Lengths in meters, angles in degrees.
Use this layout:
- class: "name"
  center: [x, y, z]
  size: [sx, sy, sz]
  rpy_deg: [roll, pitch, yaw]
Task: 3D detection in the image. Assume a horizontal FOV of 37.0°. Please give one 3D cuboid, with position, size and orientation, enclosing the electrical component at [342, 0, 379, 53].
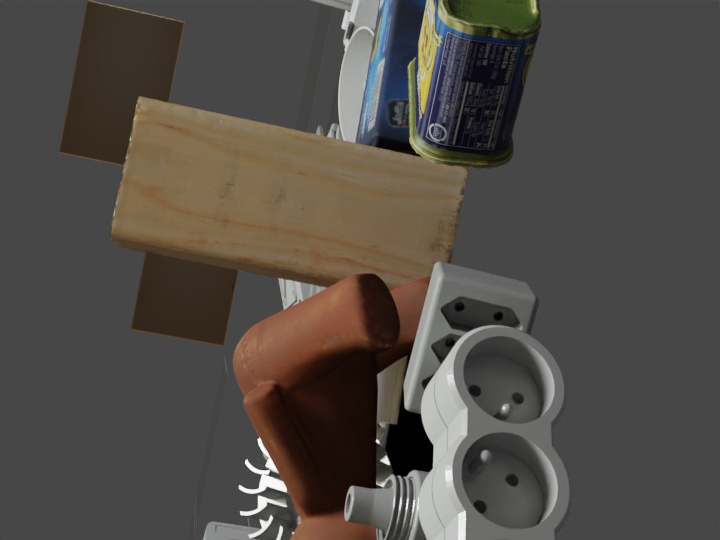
- class: "electrical component"
  center: [0.027, -0.241, 0.919]
  size: [0.078, 0.063, 0.121]
  rpy_deg: [-98, 21, -62]

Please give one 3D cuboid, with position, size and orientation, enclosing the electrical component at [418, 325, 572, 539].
- class: "electrical component"
  center: [0.049, 0.099, 0.441]
  size: [0.073, 0.052, 0.138]
  rpy_deg: [115, 163, -55]

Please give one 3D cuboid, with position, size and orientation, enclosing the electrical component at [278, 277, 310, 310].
- class: "electrical component"
  center: [-0.044, -0.008, 0.993]
  size: [0.109, 0.056, 0.108]
  rpy_deg: [142, 118, -75]

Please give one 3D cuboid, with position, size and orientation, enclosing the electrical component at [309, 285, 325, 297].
- class: "electrical component"
  center: [0.000, 0.000, 0.821]
  size: [0.113, 0.057, 0.078]
  rpy_deg: [119, 160, -61]

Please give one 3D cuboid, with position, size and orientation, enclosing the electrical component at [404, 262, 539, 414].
- class: "electrical component"
  center: [0.051, 0.032, 0.520]
  size: [0.076, 0.047, 0.065]
  rpy_deg: [-80, 4, -80]

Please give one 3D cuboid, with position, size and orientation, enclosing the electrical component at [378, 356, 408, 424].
- class: "electrical component"
  center: [0.011, 0.061, 0.732]
  size: [0.043, 0.043, 0.081]
  rpy_deg: [146, 134, -77]

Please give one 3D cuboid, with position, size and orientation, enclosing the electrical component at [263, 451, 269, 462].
- class: "electrical component"
  center: [-0.059, 0.133, 1.020]
  size: [0.095, 0.054, 0.059]
  rpy_deg: [-91, 15, -51]

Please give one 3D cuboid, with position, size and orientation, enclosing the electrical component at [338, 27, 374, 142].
- class: "electrical component"
  center: [0.018, -0.137, 0.850]
  size: [0.099, 0.064, 0.099]
  rpy_deg: [-169, 90, -80]

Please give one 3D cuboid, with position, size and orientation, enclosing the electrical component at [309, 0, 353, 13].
- class: "electrical component"
  center: [-0.004, -0.280, 1.008]
  size: [0.108, 0.109, 0.056]
  rpy_deg: [-99, 25, -64]

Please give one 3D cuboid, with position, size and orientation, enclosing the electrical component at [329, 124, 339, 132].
- class: "electrical component"
  center: [-0.016, -0.084, 1.038]
  size: [0.083, 0.047, 0.075]
  rpy_deg: [116, 162, -57]

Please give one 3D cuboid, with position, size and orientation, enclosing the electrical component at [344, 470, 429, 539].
- class: "electrical component"
  center: [0.024, 0.120, 0.531]
  size: [0.043, 0.062, 0.043]
  rpy_deg: [-169, 90, -81]

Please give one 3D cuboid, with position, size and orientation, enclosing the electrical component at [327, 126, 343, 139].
- class: "electrical component"
  center: [-0.001, -0.071, 0.890]
  size: [0.096, 0.062, 0.061]
  rpy_deg: [-93, 17, -55]

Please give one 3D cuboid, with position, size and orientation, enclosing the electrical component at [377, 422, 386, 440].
- class: "electrical component"
  center: [-0.009, 0.125, 0.781]
  size: [0.081, 0.042, 0.063]
  rpy_deg: [-102, 26, -65]

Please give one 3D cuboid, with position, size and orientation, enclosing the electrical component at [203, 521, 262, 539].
- class: "electrical component"
  center: [-0.071, 0.273, 0.777]
  size: [0.186, 0.105, 0.060]
  rpy_deg: [-93, 17, -55]
